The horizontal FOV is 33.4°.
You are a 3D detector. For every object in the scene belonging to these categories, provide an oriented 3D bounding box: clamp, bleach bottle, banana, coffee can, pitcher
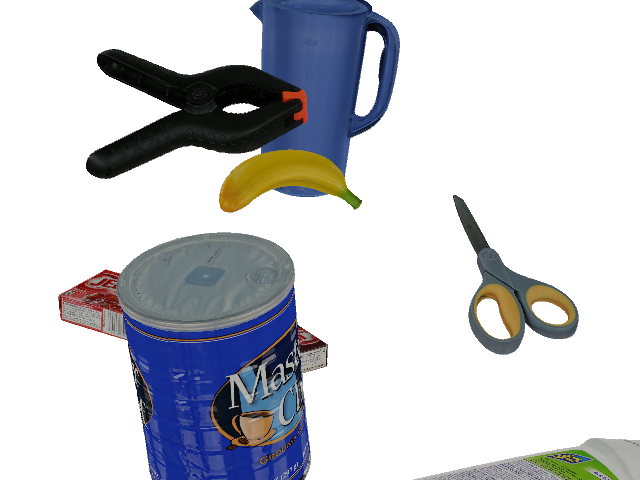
[{"bbox_3d":[-0.098,-0.108,0.822,0.171,0.120,0.039,-8,-28,-8],"label":"clamp"},{"bbox_3d":[0.134,0.164,0.618,0.250,0.068,0.103,-7,20,-28],"label":"bleach bottle"},{"bbox_3d":[-0.036,-0.062,1.080,0.197,0.037,0.070,-5,47,-46],"label":"banana"},{"bbox_3d":[-0.061,0.080,0.645,0.103,0.140,0.103,-4,28,2],"label":"coffee can"},{"bbox_3d":[-0.003,-0.180,1.318,0.144,0.243,0.149,-10,29,-28],"label":"pitcher"}]

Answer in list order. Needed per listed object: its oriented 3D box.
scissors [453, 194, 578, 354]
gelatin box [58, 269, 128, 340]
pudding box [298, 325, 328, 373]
[{"bbox_3d":[0.163,0.023,0.904,0.096,0.016,0.201,3,38,3],"label":"scissors"},{"bbox_3d":[-0.189,0.059,1.003,0.089,0.030,0.073,14,23,23],"label":"gelatin box"},{"bbox_3d":[-0.060,0.149,1.418,0.113,0.039,0.090,-14,23,-31],"label":"pudding box"}]
